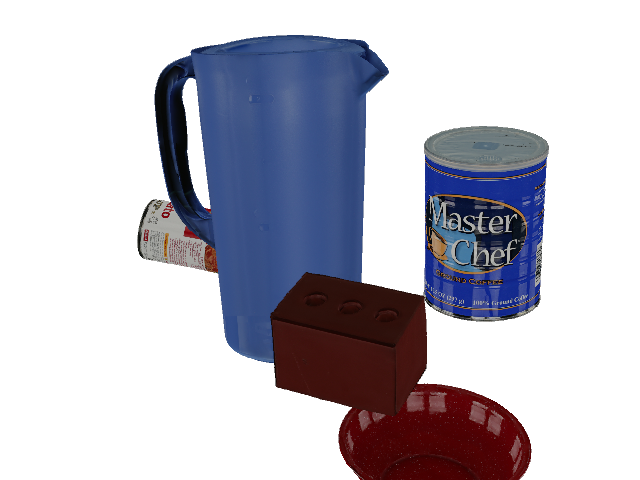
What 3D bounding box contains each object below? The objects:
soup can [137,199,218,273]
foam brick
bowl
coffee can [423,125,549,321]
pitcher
[{"bbox_3d":[-0.137,-0.003,1.147,0.102,0.068,0.068,11,2,10],"label":"soup can"},{"bbox_3d":[0.017,0.059,0.615,0.078,0.051,0.052,11,31,21],"label":"foam brick"},{"bbox_3d":[0.095,0.189,0.909,0.162,0.055,0.162,0,28,0],"label":"bowl"},{"bbox_3d":[0.139,-0.016,0.911,0.103,0.140,0.103,-2,23,1],"label":"coffee can"},{"bbox_3d":[-0.036,-0.035,0.825,0.144,0.243,0.149,-8,16,-24],"label":"pitcher"}]
